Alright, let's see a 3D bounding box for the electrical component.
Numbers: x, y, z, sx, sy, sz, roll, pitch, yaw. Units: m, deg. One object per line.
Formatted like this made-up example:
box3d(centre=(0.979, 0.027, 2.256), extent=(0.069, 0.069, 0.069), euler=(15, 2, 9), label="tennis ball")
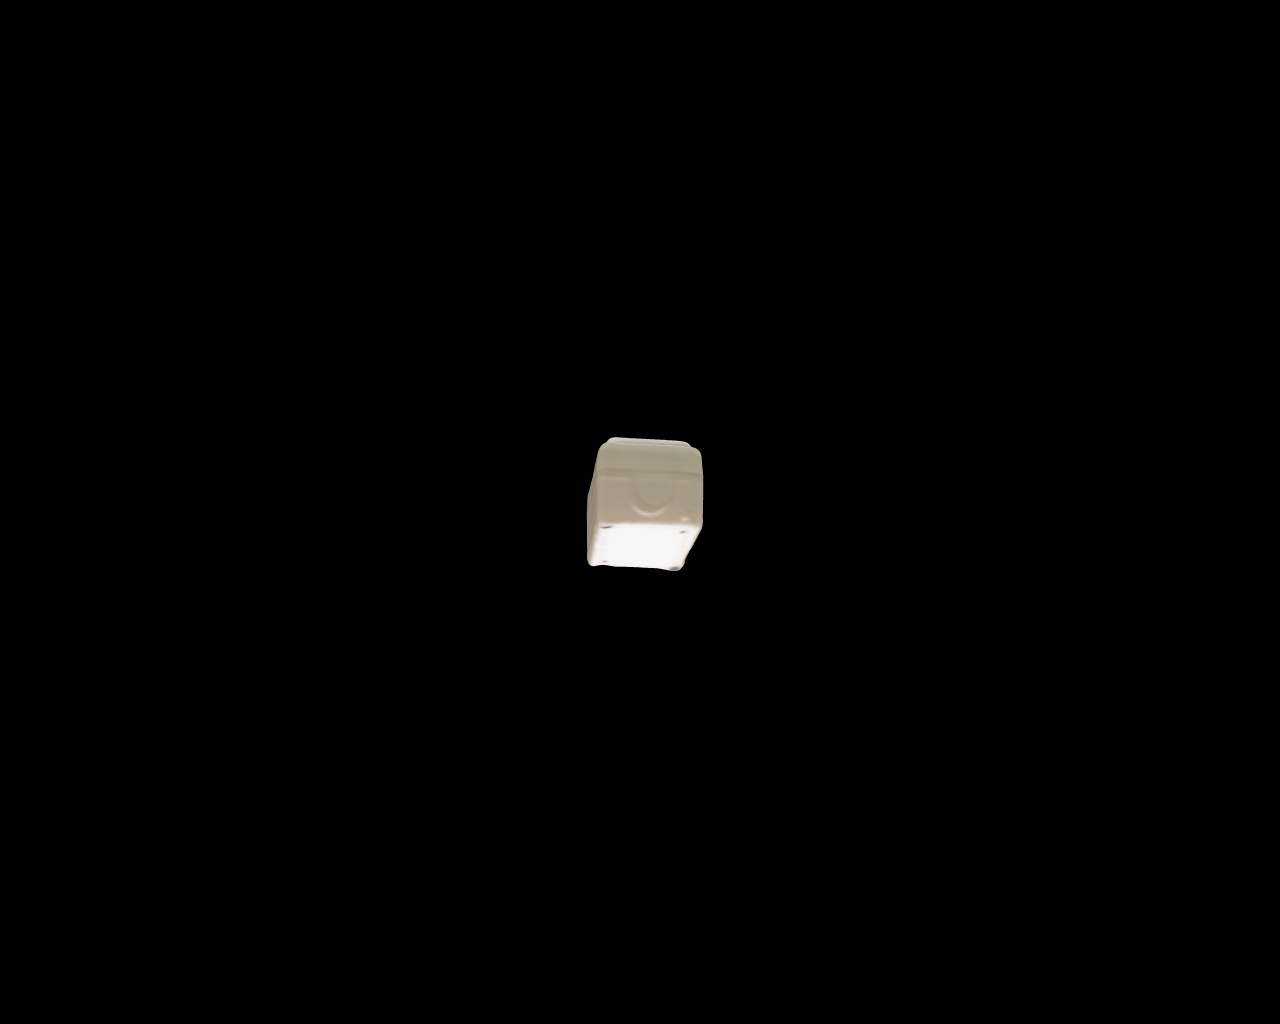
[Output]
box3d(centre=(0.001, -0.003, 0.650), extent=(0.062, 0.061, 0.096), euler=(3, -22, -7), label="electrical component")
